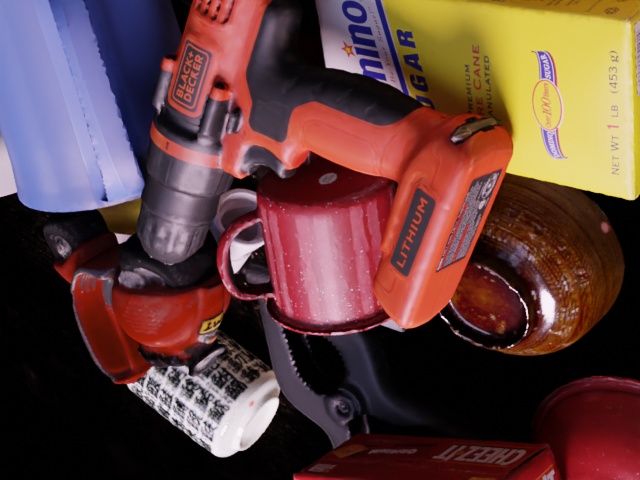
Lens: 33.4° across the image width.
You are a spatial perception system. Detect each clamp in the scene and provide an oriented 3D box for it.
[{"bbox_3d":[0.023,0.118,0.737,0.210,0.036,0.165,48,125,12],"label":"clamp"}]

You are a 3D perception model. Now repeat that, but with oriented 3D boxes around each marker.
[{"bbox_3d":[0.002,0.035,0.708,0.121,0.020,0.020,16,132,21],"label":"marker"}]

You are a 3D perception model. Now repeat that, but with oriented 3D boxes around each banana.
[{"bbox_3d":[-0.126,-0.027,0.771,0.198,0.069,0.037,-5,75,45],"label":"banana"}]

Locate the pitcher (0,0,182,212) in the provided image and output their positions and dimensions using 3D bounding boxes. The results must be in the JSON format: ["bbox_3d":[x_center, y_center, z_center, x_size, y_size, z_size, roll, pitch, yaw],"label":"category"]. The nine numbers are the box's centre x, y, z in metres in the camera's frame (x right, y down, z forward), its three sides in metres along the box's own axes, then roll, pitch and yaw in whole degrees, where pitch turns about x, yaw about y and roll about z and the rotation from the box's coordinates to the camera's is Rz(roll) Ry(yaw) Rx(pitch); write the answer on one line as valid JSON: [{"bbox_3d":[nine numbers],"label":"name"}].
[{"bbox_3d":[-0.151,-0.144,0.638,0.149,0.144,0.243,5,122,32],"label":"pitcher"}]

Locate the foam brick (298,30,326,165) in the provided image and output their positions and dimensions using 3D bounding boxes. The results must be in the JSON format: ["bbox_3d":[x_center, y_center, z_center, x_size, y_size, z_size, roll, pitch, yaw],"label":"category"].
[{"bbox_3d":[-0.022,-0.088,0.621,0.078,0.051,0.053,25,136,29],"label":"foam brick"}]

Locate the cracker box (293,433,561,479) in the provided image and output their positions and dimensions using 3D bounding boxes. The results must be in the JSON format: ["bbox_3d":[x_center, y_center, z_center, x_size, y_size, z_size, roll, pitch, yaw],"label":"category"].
[{"bbox_3d":[0.090,0.229,0.653,0.164,0.071,0.214,-8,103,48],"label":"cracker box"}]

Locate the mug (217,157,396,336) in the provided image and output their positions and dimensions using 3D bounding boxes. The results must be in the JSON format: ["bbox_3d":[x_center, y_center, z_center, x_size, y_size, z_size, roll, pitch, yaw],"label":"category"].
[{"bbox_3d":[-0.004,0.001,0.634,0.093,0.117,0.081,-114,13,-62],"label":"mug"}]

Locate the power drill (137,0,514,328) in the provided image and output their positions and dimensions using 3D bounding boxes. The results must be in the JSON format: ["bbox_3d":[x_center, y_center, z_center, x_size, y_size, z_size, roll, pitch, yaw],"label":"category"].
[{"bbox_3d":[-0.010,-0.034,0.546,0.188,0.057,0.185,31,120,22],"label":"power drill"}]

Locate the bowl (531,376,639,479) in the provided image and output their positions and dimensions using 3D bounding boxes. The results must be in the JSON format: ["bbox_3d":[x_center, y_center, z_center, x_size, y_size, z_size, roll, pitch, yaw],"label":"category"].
[{"bbox_3d":[0.183,0.160,0.622,0.162,0.055,0.162,26,136,27],"label":"bowl"}]

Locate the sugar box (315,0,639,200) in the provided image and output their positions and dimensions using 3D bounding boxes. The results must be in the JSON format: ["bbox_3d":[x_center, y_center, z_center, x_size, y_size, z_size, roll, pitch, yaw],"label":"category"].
[{"bbox_3d":[0.080,-0.084,0.529,0.176,0.048,0.093,14,130,36],"label":"sugar box"}]
